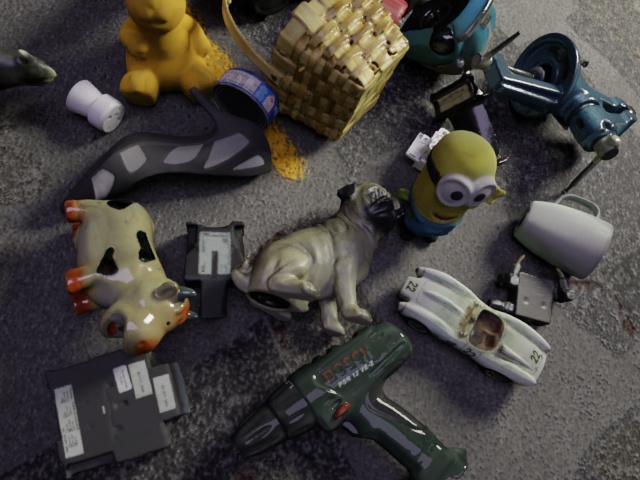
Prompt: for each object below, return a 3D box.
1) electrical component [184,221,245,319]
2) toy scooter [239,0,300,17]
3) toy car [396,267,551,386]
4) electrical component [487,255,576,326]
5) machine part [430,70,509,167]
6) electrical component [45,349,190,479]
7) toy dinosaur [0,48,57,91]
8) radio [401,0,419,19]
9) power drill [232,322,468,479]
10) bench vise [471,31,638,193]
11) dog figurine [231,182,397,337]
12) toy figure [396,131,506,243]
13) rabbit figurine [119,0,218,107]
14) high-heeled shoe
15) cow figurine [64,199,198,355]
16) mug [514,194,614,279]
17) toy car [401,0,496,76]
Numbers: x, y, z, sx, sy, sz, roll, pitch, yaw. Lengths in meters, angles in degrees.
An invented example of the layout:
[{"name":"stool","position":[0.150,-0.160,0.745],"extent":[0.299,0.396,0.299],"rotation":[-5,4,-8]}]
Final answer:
[{"name":"electrical component","position":[-0.124,0.037,0.642],"extent":[0.075,0.047,0.119],"rotation":[-3,74,-11]},{"name":"toy scooter","position":[-0.051,-0.405,0.783],"extent":[0.184,0.075,0.135],"rotation":[-21,77,-19]},{"name":"toy car","position":[0.190,0.108,0.672],"extent":[0.202,0.056,0.073],"rotation":[32,70,1]},{"name":"electrical component","position":[0.279,0.069,0.706],"extent":[0.102,0.045,0.078],"rotation":[21,69,-3]},{"name":"machine part","position":[0.210,-0.159,0.758],"extent":[0.039,0.084,0.139],"rotation":[-22,86,-49]},{"name":"electrical component","position":[-0.211,0.178,0.577],"extent":[0.134,0.058,0.115],"rotation":[-12,77,-14]},{"name":"toy dinosaur","position":[-0.499,-0.254,0.592],"extent":[0.405,0.192,0.131],"rotation":[35,68,1]},{"name":"radio","position":[0.071,-0.449,0.788],"extent":[0.230,0.131,0.073],"rotation":[40,72,4]},{"name":"power drill","position":[0.047,0.220,0.606],"extent":[0.232,0.086,0.207],"rotation":[-40,76,-21]},{"name":"bench vise","position":[0.316,-0.204,0.750],"extent":[0.240,0.129,0.223],"rotation":[8,63,-26]},{"name":"dog figurine","position":[-0.001,0.000,0.648],"extent":[0.172,0.121,0.190],"rotation":[25,62,-24]},{"name":"toy figure","position":[0.146,-0.058,0.652],"extent":[0.082,0.180,0.089],"rotation":[-19,74,-17]},{"name":"rabbit figurine","position":[-0.189,-0.267,0.662],"extent":[0.122,0.173,0.162],"rotation":[1,77,-6]},{"name":"high-heeled shoe","position":[-0.184,-0.077,0.674],"extent":[0.249,0.086,0.145],"rotation":[-40,114,-1]},{"name":"cow figurine","position":[-0.209,0.038,0.592],"extent":[0.127,0.085,0.195],"rotation":[-10,54,-16]},{"name":"mug","position":[0.327,-0.017,0.725],"extent":[0.107,0.080,0.109],"rotation":[25,75,9]},{"name":"toy car","position":[0.183,-0.284,0.766],"extent":[0.102,0.162,0.109],"rotation":[43,73,-32]}]
